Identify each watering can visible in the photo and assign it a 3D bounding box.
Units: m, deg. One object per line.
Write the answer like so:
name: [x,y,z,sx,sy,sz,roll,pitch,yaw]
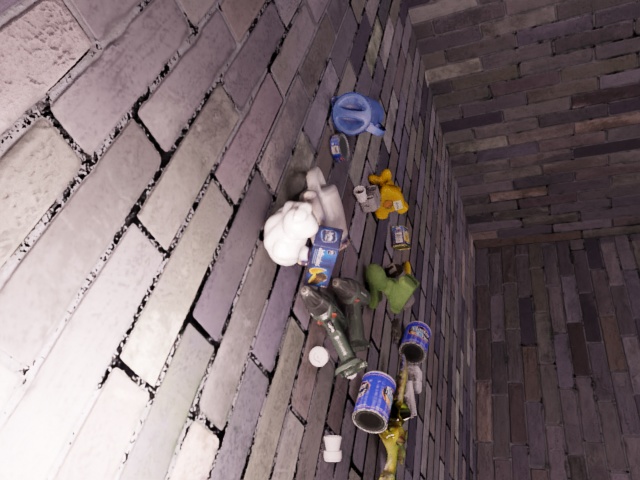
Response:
watering can: [0.004,-0.064,1.280,0.104,0.352,0.222,-14,-75,8]

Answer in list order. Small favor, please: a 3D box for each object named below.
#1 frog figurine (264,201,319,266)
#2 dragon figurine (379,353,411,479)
frog figurine: [-0.065,-0.020,1.096,0.123,0.139,0.157,15,-16,6]
dragon figurine: [0.248,0.602,1.674,0.122,0.420,0.237,5,-49,22]
